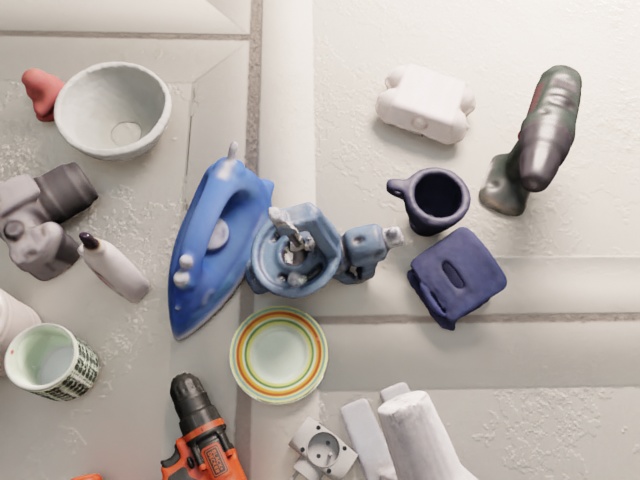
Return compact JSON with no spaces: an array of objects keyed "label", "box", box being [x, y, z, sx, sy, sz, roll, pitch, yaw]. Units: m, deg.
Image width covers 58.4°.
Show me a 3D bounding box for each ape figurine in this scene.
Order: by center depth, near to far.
[{"label":"ape figurine","box":[-0.418,-0.226,0.867,0.076,0.092,0.078,6,67,0]}]

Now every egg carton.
[{"label":"egg carton","box":[0.167,-0.213,0.907,0.150,0.069,0.107,20,67,5]}]

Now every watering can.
[{"label":"watering can","box":[-0.412,0.102,0.673,0.101,0.194,0.172,-25,71,-13]}]

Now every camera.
[{"label":"camera","box":[-0.376,-0.042,0.787,0.137,0.101,0.143,-34,73,-16]}]

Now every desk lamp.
[{"label":"desk lamp","box":[0.105,0.254,0.627,0.118,0.213,0.203,-20,70,-11]}]

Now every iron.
[{"label":"iron","box":[-0.148,-0.001,0.760,0.118,0.141,0.258,17,67,4]}]

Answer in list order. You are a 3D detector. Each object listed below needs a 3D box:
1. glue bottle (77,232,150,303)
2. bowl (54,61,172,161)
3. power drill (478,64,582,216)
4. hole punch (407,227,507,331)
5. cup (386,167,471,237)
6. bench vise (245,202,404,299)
[{"label":"glue bottle","box":[-0.271,0.027,0.724,0.078,0.173,0.037,30,69,10]},{"label":"bowl","box":[-0.303,-0.181,0.864,0.167,0.075,0.167,1,67,-3]},{"label":"power drill","box":[0.294,-0.121,0.799,0.075,0.208,0.230,22,68,7]},{"label":"hole punch","box":[0.185,0.053,0.783,0.101,0.091,0.108,-29,71,-14]},{"label":"cup","box":[0.146,-0.047,0.822,0.117,0.095,0.092,16,67,4]},{"label":"bench vise","box":[0.001,-0.007,0.729,0.207,0.220,0.121,-27,71,-13]}]
